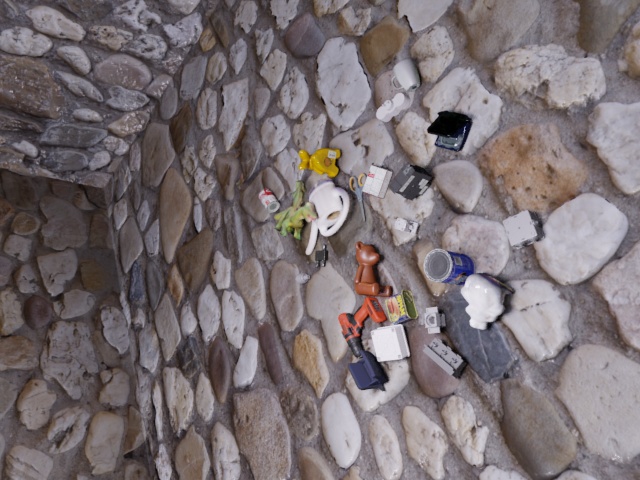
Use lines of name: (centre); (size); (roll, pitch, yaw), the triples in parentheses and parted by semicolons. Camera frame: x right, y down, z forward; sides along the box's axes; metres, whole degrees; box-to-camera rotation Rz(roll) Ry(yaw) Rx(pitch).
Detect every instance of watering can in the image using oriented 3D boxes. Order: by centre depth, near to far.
watering can: (0.006, -0.106, 2.110); (0.341, 0.104, 0.229); (-47, 49, 40)

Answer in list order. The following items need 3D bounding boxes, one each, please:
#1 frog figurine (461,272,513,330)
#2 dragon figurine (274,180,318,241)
frog figurine: (0.480, 0.182, 1.534); (0.139, 0.122, 0.159); (32, 93, 25)
dragon figurine: (-0.108, -0.138, 2.192); (0.241, 0.121, 0.416); (-68, 28, 12)
